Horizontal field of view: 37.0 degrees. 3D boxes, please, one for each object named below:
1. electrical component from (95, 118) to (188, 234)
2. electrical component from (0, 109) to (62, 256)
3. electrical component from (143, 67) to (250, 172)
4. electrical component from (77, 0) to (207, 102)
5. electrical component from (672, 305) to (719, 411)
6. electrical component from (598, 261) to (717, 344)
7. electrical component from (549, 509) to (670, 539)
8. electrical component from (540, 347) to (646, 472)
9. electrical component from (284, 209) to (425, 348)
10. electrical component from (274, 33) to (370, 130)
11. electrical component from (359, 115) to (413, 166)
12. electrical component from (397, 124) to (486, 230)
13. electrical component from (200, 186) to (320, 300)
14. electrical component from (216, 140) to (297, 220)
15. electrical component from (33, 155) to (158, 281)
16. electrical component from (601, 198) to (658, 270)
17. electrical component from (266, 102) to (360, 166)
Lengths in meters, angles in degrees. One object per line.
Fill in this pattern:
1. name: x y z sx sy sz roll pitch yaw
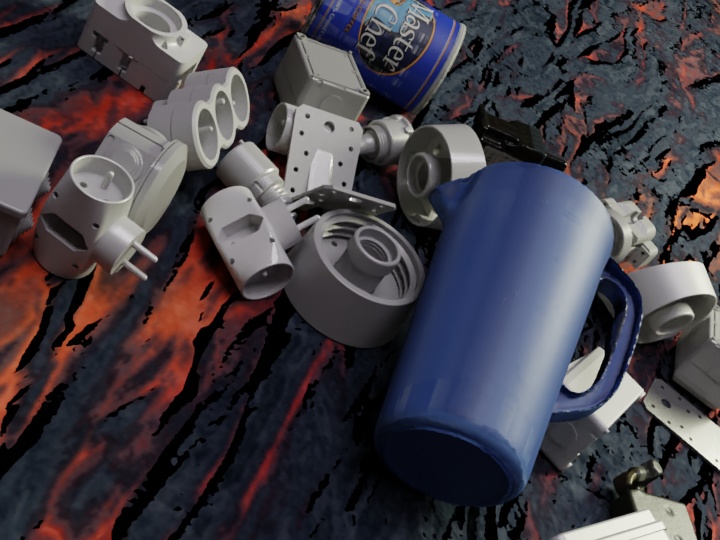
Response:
1. electrical component: -0.161 -0.064 0.765 0.051 0.080 0.080 29 37 -1
2. electrical component: -0.257 -0.066 0.713 0.100 0.048 0.099 24 38 -16
3. electrical component: -0.143 -0.118 0.858 0.074 0.052 0.138 -5 26 14
4. electrical component: -0.181 -0.193 0.904 0.089 0.055 0.050 35 37 -2
5. electrical component: 0.340 0.082 1.027 0.062 0.061 0.096 37 29 0
6. electrical component: 0.280 0.025 1.009 0.099 0.099 0.064 3 55 -36
7. electrical component: 0.158 0.210 0.727 0.113 0.078 0.057 -2 54 -40
8. electrical component: 0.178 0.106 0.867 0.061 0.061 0.096 47 38 13
9. electrical component: 0.000 0.000 0.839 0.108 0.060 0.108 22 39 -19
10. electrical component: -0.040 -0.169 0.994 0.062 0.061 0.096 14 35 -27
11. electrical component: 0.017 -0.117 0.993 0.062 0.048 0.048 -13 59 -37
12. electrical component: 0.077 -0.082 0.962 0.064 0.099 0.099 1 49 -30
13. electrical component: -0.069 -0.029 0.809 0.079 0.043 0.077 -28 63 -6
14. electrical component: -0.080 -0.068 0.864 0.078 0.040 0.040 47 38 13
15. electrical component: -0.170 -0.024 0.715 0.079 0.077 0.043 38 37 0
16. electrical component: 0.256 -0.035 1.084 0.057 0.058 0.078 -13 59 -48
17. electrical component: -0.037 -0.115 0.946 0.081 0.043 0.043 15 42 -26
